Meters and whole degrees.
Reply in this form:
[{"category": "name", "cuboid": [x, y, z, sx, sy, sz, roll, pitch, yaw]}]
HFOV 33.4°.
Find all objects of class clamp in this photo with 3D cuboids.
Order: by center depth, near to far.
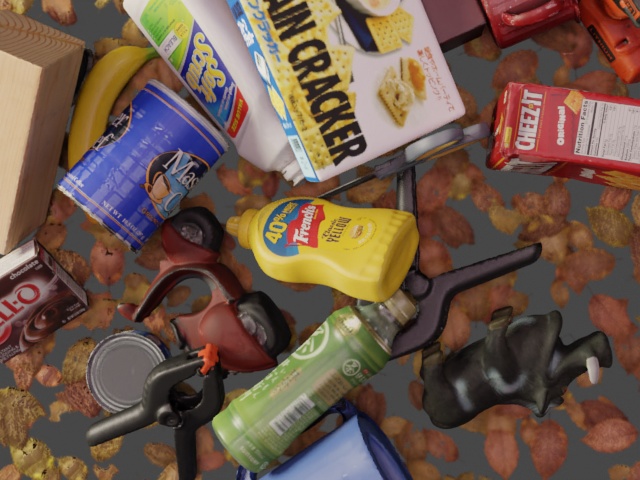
[{"category": "clamp", "cuboid": [-0.139, 0.175, 1.053, 0.120, 0.039, 0.172, 33, 119, -24]}, {"category": "clamp", "cuboid": [0.093, 0.033, 1.062, 0.165, 0.036, 0.210, 43, 98, 14]}]

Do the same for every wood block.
[{"category": "wood block", "cuboid": [-0.305, -0.103, 1.031, 0.091, 0.090, 0.206, 23, 119, 5]}]

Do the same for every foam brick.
[{"category": "foam brick", "cuboid": [0.126, -0.216, 1.035, 0.053, 0.078, 0.051, -24, 90, 5]}]

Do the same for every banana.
[{"category": "banana", "cuboid": [-0.221, -0.118, 1.090, 0.069, 0.037, 0.198, 21, 93, 5]}]

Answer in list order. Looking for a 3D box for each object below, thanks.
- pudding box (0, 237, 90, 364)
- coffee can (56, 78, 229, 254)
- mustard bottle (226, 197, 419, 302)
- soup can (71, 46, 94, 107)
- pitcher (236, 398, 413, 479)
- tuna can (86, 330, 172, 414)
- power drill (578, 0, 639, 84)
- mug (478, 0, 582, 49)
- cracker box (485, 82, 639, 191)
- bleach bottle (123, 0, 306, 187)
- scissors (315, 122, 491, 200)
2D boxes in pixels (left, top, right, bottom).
[{"category": "pudding box", "cuboid": [-0.305, 0.062, 1.077, 0.113, 0.039, 0.090, -33, 129, 3]}, {"category": "coffee can", "cuboid": [-0.172, -0.072, 1.041, 0.103, 0.103, 0.140, 40, 83, 4]}, {"category": "mustard bottle", "cuboid": [-0.007, 0.001, 1.041, 0.192, 0.058, 0.096, 11, 52, 27]}, {"category": "soup can", "cuboid": [-0.291, -0.183, 1.080, 0.102, 0.068, 0.068, 25, 93, 5]}, {"category": "pitcher", "cuboid": [-0.028, 0.273, 1.041, 0.243, 0.149, 0.145, -32, 103, 8]}, {"category": "tuna can", "cuboid": [-0.193, 0.136, 1.092, 0.086, 0.033, 0.086, 0, 91, 5]}, {"category": "power drill", "cuboid": [0.298, -0.194, 0.965, 0.057, 0.187, 0.184, -30, 86, 3]}, {"category": "mug", "cuboid": [0.195, -0.229, 1.013, 0.081, 0.117, 0.093, -22, 120, 10]}, {"category": "cracker box", "cuboid": [0.267, -0.086, 0.981, 0.214, 0.164, 0.072, 9, 89, 5]}, {"category": "bleach bottle", "cuboid": [-0.086, -0.165, 1.050, 0.251, 0.068, 0.103, 53, 136, 1]}, {"category": "scissors", "cuboid": [0.065, -0.070, 1.016, 0.202, 0.096, 0.016, -21, 85, 15]}]
